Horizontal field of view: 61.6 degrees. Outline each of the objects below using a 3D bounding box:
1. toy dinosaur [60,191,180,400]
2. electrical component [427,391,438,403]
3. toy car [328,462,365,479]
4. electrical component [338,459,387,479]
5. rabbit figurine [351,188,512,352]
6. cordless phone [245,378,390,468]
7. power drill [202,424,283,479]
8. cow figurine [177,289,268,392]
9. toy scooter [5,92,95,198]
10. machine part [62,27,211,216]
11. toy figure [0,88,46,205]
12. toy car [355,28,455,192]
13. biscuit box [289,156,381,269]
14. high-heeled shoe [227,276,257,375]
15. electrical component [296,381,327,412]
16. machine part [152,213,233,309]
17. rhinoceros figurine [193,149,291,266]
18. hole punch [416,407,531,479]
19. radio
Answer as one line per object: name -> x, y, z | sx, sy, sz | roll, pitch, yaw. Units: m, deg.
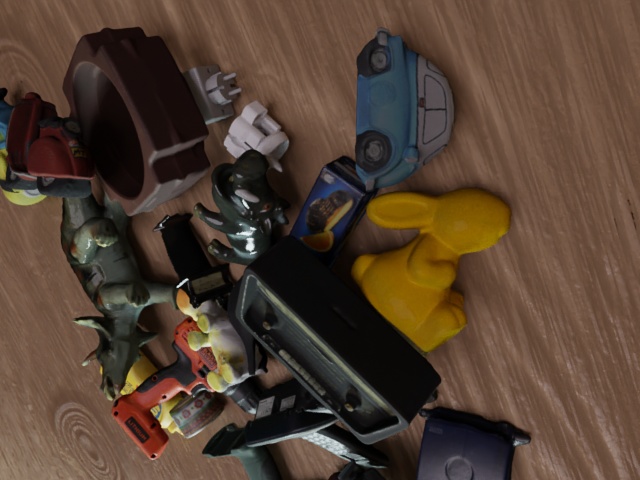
toy dinosaur -> -0.336, 0.030, 0.832 | 0.192, 0.131, 0.404 | -16, 95, 31
electrical component -> 0.107, 0.206, 0.719 | 0.094, 0.021, 0.063 | -36, 91, 34
toy car -> 0.099, 0.407, 0.786 | 0.202, 0.053, 0.089 | 26, 99, 15
electrical component -> 0.081, 0.349, 0.705 | 0.134, 0.058, 0.114 | 39, 161, 18
rabbit figurine -> 0.126, 0.009, 0.593 | 0.162, 0.122, 0.173 | 46, 110, 15
cordless phone -> -0.001, 0.286, 0.780 | 0.184, 0.089, 0.146 | 36, 138, -19
power drill -> -0.106, 0.404, 0.878 | 0.232, 0.086, 0.207 | -25, 93, 32
cow figurine -> -0.140, 0.130, 0.787 | 0.068, 0.098, 0.167 | -46, 67, 37
toy scooter -> -0.364, -0.128, 0.715 | 0.184, 0.075, 0.135 | 11, 97, 35
machine part -> -0.235, -0.146, 0.686 | 0.201, 0.087, 0.201 | -24, 95, 53
toy figure -> -0.491, -0.144, 0.859 | 0.089, 0.082, 0.180 | 3, 120, 47
toy car -> 0.086, -0.130, 0.555 | 0.103, 0.109, 0.161 | 3, 101, 3
biscuit box -> -0.001, -0.002, 0.668 | 0.063, 0.059, 0.202 | 35, 122, 11
high-heeled shoe -> -0.006, 0.110, 0.732 | 0.249, 0.086, 0.145 | -4, 70, 7
electrical component -> 0.036, 0.201, 0.699 | 0.075, 0.119, 0.048 | -35, 50, 56
machine part -> -0.183, 0.026, 0.772 | 0.139, 0.084, 0.039 | 58, 140, 8
rhinoceros figurine -> -0.090, -0.032, 0.659 | 0.112, 0.073, 0.190 | 27, 146, 16
hole punch -> 0.181, 0.284, 0.674 | 0.142, 0.092, 0.115 | 8, 110, 29
radio -> 0.009, 0.115, 0.601 | 0.230, 0.073, 0.131 | 44, 146, 11
